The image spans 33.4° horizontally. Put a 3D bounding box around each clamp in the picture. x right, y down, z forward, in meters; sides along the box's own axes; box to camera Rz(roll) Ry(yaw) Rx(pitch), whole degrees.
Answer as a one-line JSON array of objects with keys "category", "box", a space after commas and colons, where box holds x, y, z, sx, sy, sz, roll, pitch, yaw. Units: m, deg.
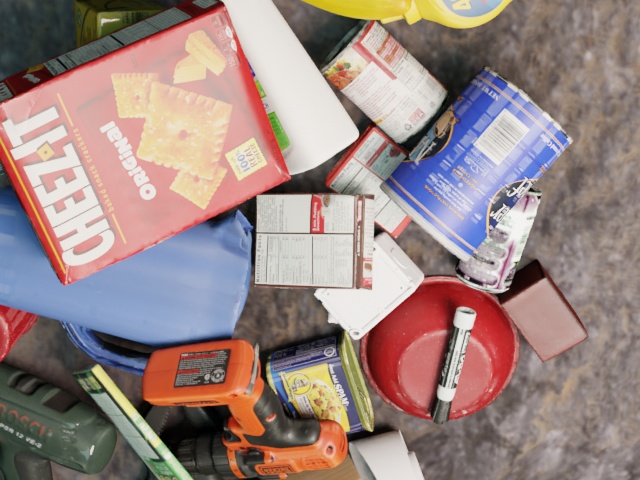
[{"category": "clamp", "box": [-0.153, 0.239, 1.113, 0.164, 0.036, 0.210, -8, 109, 2]}]

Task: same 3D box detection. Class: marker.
[{"category": "marker", "box": [0.126, 0.122, 1.015, 0.020, 0.020, 0.121, 10, 110, -2]}]

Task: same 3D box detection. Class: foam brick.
[{"category": "foam brick", "box": [0.214, 0.069, 1.036, 0.051, 0.053, 0.078, -35, 104, 12]}]

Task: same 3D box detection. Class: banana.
[{"category": "banana", "box": [-0.013, -0.234, 0.924, 0.198, 0.070, 0.037, 30, 77, 4]}]

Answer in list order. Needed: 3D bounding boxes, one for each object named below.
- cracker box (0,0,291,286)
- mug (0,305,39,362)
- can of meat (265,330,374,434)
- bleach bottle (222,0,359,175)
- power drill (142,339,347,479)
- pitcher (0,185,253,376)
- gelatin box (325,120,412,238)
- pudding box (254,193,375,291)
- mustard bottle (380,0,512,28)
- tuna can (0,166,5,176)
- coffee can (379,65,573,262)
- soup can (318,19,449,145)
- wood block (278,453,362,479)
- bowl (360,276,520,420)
[{"category": "cracker box", "box": [-0.150, -0.083, 0.874, 0.213, 0.072, 0.164, -27, 118, -14]}, {"category": "mug", "box": [-0.339, 0.072, 1.035, 0.117, 0.081, 0.093, 9, 112, -1]}, {"category": "can of meat", "box": [0.000, 0.151, 1.069, 0.084, 0.057, 0.102, -16, 108, 9]}, {"category": "bleach bottle", "box": [-0.063, -0.180, 0.942, 0.068, 0.103, 0.251, -35, 100, -16]}, {"category": "power drill", "box": [-0.087, 0.165, 0.990, 0.185, 0.057, 0.187, -10, 142, 21]}, {"category": "pitcher", "box": [-0.189, 0.036, 0.988, 0.242, 0.145, 0.149, 13, 72, -5]}, {"category": "gelatin box", "box": [0.061, -0.058, 1.008, 0.089, 0.030, 0.073, 37, 108, -10]}, {"category": "pudding box", "box": [-0.006, 0.001, 0.990, 0.114, 0.039, 0.090, 1, 90, 31]}, {"category": "mustard bottle", "box": [0.136, -0.240, 0.927, 0.192, 0.058, 0.096, -25, 105, 10]}, {"category": "tuna can", "box": [-0.308, -0.103, 0.999, 0.086, 0.033, 0.086, 0, 109, 1]}, {"category": "coffee can", "box": [0.136, -0.066, 0.936, 0.102, 0.103, 0.140, 39, 98, -11]}, {"category": "soup can", "box": [0.058, -0.143, 0.958, 0.102, 0.068, 0.068, 41, 105, -12]}, {"category": "wood block", "box": [-0.044, 0.302, 1.080, 0.206, 0.090, 0.091, -25, 110, -5]}, {"category": "bowl", "box": [0.121, 0.119, 1.055, 0.162, 0.055, 0.162, 1, 110, 1]}]
